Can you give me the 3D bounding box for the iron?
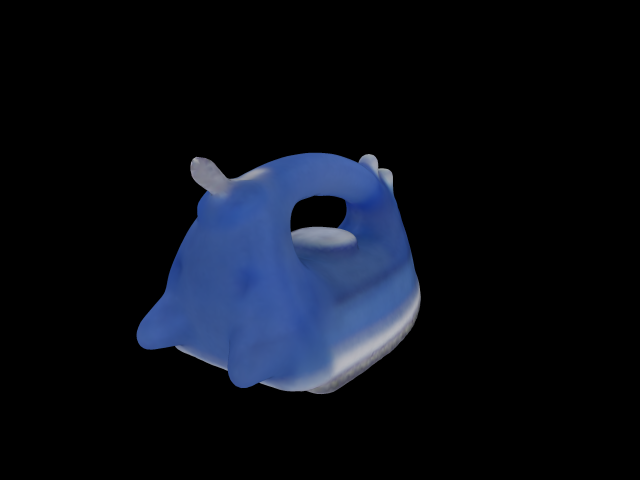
[{"bbox_3d":[0.004,0.001,0.400,0.118,0.141,0.259,11,19,34],"label":"iron"}]
